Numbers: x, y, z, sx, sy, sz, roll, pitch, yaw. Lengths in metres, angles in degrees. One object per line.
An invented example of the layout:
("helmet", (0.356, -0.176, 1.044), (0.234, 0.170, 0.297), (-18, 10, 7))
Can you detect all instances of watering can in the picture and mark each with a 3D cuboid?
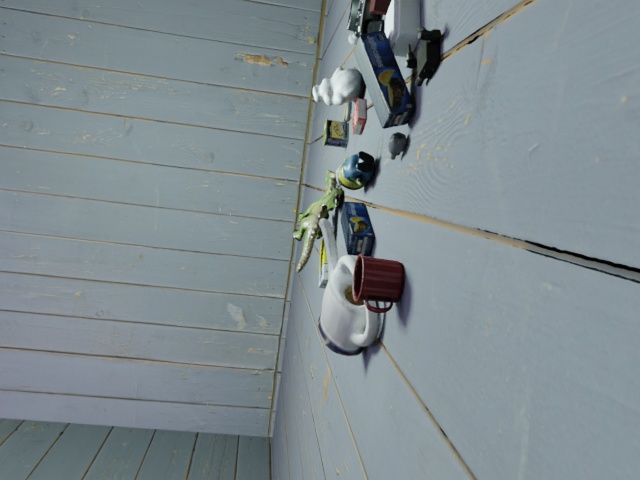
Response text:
("watering can", (0.052, 0.122, 1.222), (0.355, 0.104, 0.219), (-117, 32, -47))

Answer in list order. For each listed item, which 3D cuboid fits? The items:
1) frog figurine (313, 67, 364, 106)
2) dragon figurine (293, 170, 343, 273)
("frog figurine", (0.060, -0.498, 1.668), (0.121, 0.159, 0.139), (126, 150, -73))
("dragon figurine", (0.006, -0.093, 1.851), (0.237, 0.122, 0.421), (125, 162, -45))
